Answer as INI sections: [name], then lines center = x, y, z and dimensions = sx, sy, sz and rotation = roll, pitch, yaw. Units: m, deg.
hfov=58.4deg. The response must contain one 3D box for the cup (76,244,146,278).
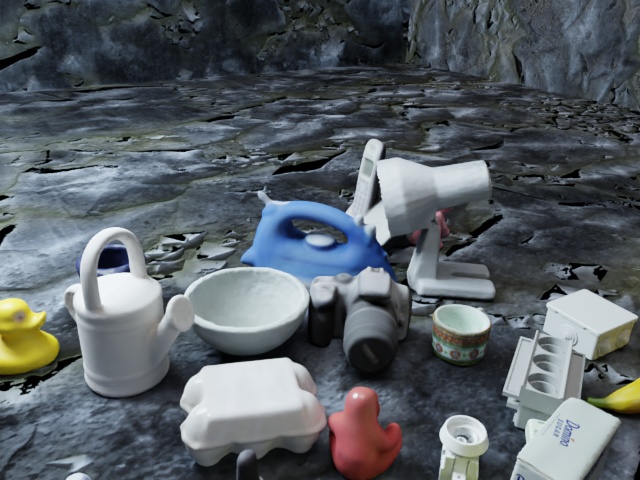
[cup]
center = -0.285, 0.070, 0.801
dimensions = 0.092, 0.095, 0.117
rotation = -10, 28, -24

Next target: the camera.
[camera]
center = 0.052, 0.102, 0.757
dimensions = 0.143, 0.101, 0.137
rotation = 4, 25, 4

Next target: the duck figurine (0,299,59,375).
[duck figurine]
center = -0.385, 0.113, 0.711
dimensions = 0.104, 0.086, 0.077
rotation = -2, 26, -8

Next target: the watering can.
[watering can]
center = -0.228, 0.078, 0.673
dimensions = 0.173, 0.194, 0.101
rotation = 2, 25, 0

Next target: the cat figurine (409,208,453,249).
[cat figurine]
center = 0.219, -0.060, 1.096
dimensions = 0.067, 0.118, 0.128
rotation = 11, 27, 17

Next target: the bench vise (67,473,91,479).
[bench vise]
center = -0.073, 0.223, 0.350
dimensions = 0.207, 0.220, 0.121
rotation = -4, 26, -12

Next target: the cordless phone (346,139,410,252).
[cordless phone]
center = 0.111, -0.083, 1.057
dimensions = 0.094, 0.185, 0.147
rotation = -13, 29, -29

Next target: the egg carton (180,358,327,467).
[egg carton]
center = -0.072, 0.182, 0.614
dimensions = 0.150, 0.069, 0.107
rotation = -4, 26, -14

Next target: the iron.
[iron]
center = 0.008, 0.003, 0.915
dimensions = 0.257, 0.141, 0.119
rotation = 9, 26, 14

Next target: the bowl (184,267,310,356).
[bowl]
center = -0.097, 0.105, 0.769
dimensions = 0.167, 0.075, 0.167
rotation = 2, 25, -1

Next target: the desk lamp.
[desk lamp]
center = 0.183, -0.026, 0.908
dimensions = 0.203, 0.214, 0.118
rotation = 4, 25, 3

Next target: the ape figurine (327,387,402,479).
[ape figurine]
center = 0.043, 0.190, 0.582
dimensions = 0.077, 0.092, 0.076
rotation = 16, 29, 27

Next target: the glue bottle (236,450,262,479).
[glue bottle]
center = -0.050, 0.219, 0.416
dimensions = 0.078, 0.173, 0.037
rotation = -14, 30, -30
